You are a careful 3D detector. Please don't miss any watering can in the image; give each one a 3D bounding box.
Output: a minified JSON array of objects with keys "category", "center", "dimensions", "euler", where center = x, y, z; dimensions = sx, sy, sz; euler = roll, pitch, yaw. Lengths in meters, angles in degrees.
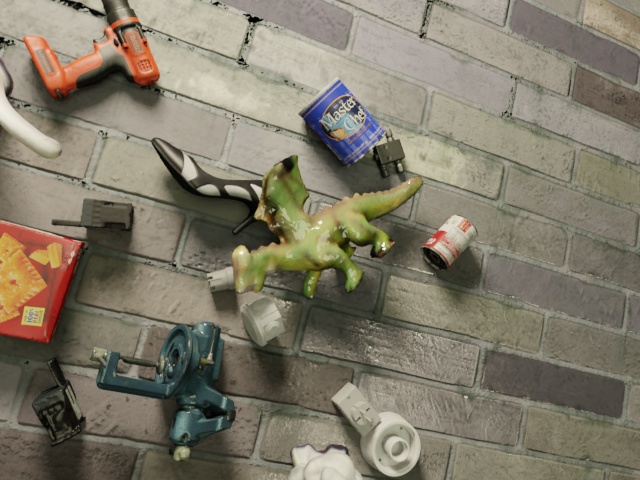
[{"category":"watering can","center":[-0.518,-0.225,0.746],"dimensions":[0.345,0.227,0.103],"euler":[31,101,-17]}]

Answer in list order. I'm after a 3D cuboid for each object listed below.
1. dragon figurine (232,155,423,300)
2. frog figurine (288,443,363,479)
[{"category":"dragon figurine","center":[0.003,-0.046,0.919],"dimensions":[0.240,0.122,0.416],"euler":[48,68,-20]},{"category":"frog figurine","center":[0.017,0.417,0.876],"dimensions":[0.137,0.159,0.124],"euler":[29,80,-14]}]
